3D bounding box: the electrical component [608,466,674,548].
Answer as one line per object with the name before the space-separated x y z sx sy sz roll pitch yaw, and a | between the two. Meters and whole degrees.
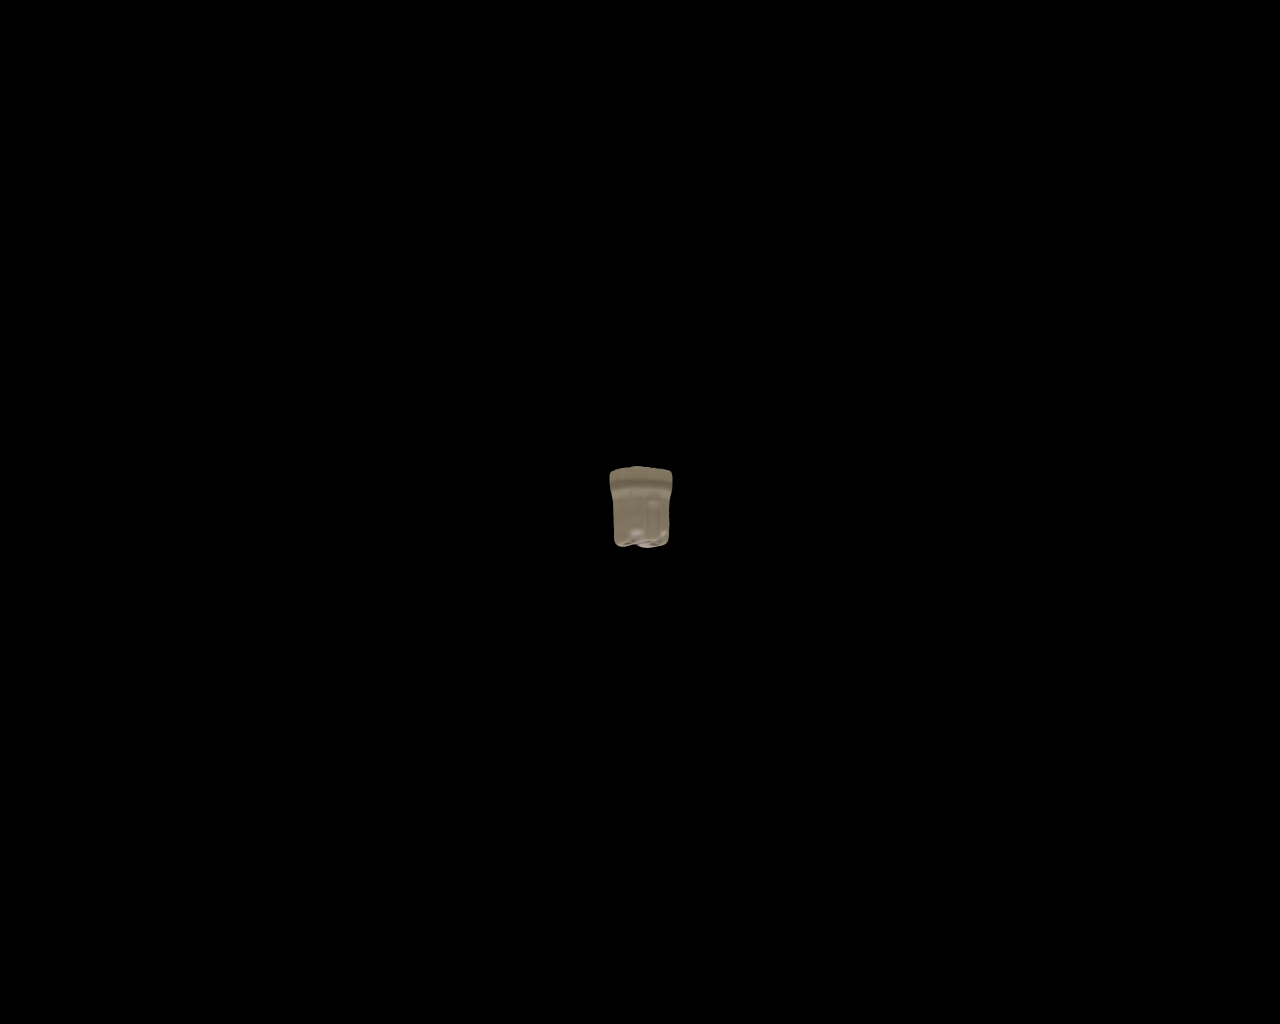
electrical component | 0.001 -0.003 0.650 0.040 0.046 0.040 0 -6 0
